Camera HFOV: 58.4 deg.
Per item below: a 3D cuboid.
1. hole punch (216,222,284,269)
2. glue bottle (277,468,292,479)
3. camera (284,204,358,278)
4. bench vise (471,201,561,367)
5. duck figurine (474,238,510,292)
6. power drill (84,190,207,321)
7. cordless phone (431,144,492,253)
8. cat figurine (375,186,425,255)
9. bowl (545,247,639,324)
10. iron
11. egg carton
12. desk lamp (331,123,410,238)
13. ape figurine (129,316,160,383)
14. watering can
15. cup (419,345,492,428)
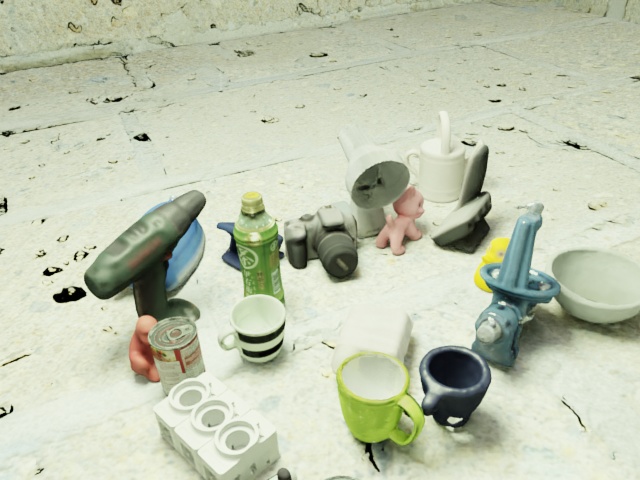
[{"bbox_3d":[-0.133,-0.003,1.101,0.108,0.091,0.101,23,41,34],"label":"hole punch"},{"bbox_3d":[-0.029,0.286,0.572,0.037,0.173,0.078,-17,35,-20],"label":"glue bottle"},{"bbox_3d":[0.010,0.004,1.071,0.143,0.101,0.136,-9,33,-9],"label":"camera"},{"bbox_3d":[0.296,0.066,0.842,0.121,0.220,0.207,7,34,15],"label":"bench vise"},{"bbox_3d":[0.321,0.034,1.013,0.105,0.086,0.077,-23,38,-28],"label":"duck figurine"},{"bbox_3d":[-0.258,0.051,0.920,0.075,0.209,0.230,19,39,30],"label":"power drill"},{"bbox_3d":[0.280,-0.084,1.106,0.093,0.185,0.148,15,37,26],"label":"cordless phone"},{"bbox_3d":[0.163,-0.052,1.129,0.067,0.118,0.128,20,39,31],"label":"cat figurine"},{"bbox_3d":[0.450,0.084,0.936,0.167,0.075,0.167,-2,33,2],"label":"bowl"},{"bbox_3d":[-0.294,-0.011,1.080,0.118,0.141,0.258,6,34,14],"label":"iron"},{"bbox_3d":[0.080,0.156,0.860,0.107,0.069,0.150,7,34,15],"label":"egg carton"},{"bbox_3d":[0.087,-0.111,1.138,0.118,0.214,0.202,-13,34,-14],"label":"desk lamp"},{"bbox_3d":[-0.257,0.156,0.866,0.078,0.092,0.075,-26,39,-31],"label":"ape figurine"},{"bbox_3d":[0.277,-0.190,1.263,0.173,0.194,0.100,-11,34,-12],"label":"watering can"},{"bbox_3d":[0.167,0.208,0.749,0.091,0.095,0.118,22,41,33],"label":"cup"}]
